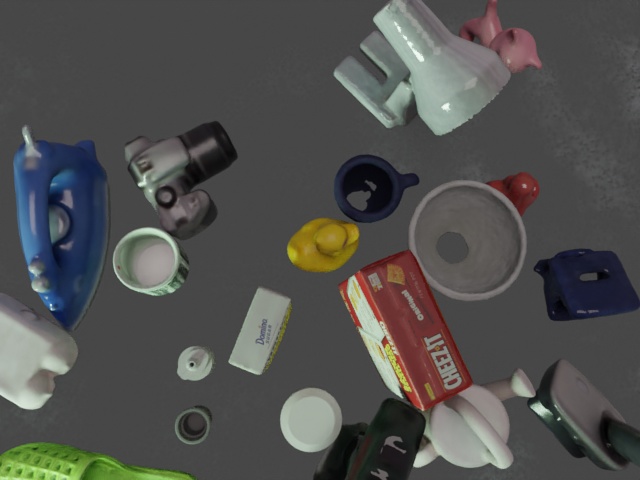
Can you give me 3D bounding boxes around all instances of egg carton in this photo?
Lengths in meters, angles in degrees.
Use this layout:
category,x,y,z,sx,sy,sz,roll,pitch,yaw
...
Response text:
category,x,y,z,sx,sy,sz,roll,pitch,yaw
egg carton,-0.392,0.140,0.734,0.150,0.069,0.107,31,80,0

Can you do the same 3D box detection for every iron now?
category,x,y,z,sx,sy,sz,roll,pitch,yaw
iron,-0.341,-0.013,0.725,0.118,0.141,0.258,-5,82,-6

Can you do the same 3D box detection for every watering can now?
category,x,y,z,sx,sy,sz,roll,pitch,yaw
watering can,0.186,0.222,0.711,0.101,0.194,0.173,33,80,1

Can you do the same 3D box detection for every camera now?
category,x,y,z,sx,sy,sz,roll,pitch,yaw
camera,-0.176,-0.093,0.773,0.137,0.100,0.143,-31,85,-9

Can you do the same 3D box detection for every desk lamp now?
category,x,y,z,sx,sy,sz,roll,pitch,yaw
desk lamp,0.127,-0.225,0.763,0.203,0.213,0.118,43,80,2

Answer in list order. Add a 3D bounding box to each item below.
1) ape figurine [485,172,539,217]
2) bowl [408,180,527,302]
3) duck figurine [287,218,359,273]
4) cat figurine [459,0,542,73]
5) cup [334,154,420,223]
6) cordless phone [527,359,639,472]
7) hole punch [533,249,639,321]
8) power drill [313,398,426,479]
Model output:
category,x,y,z,sx,sy,sz,roll,pitch,yaw
ape figurine,0.277,-0.070,0.815,0.078,0.092,0.076,16,80,-2
bowl,0.197,0.004,0.805,0.167,0.074,0.167,1,81,-5
duck figurine,0.007,0.003,0.783,0.104,0.086,0.077,-18,83,-7
cat figurine,0.267,-0.289,0.834,0.067,0.117,0.128,-20,84,-7
cup,0.073,-0.066,0.794,0.118,0.095,0.092,-13,83,-7
cordless phone,0.365,0.230,0.730,0.147,0.185,0.094,44,80,3
hole punch,0.374,0.061,0.804,0.108,0.091,0.101,-7,82,-6
power drill,0.045,0.296,0.680,0.075,0.208,0.230,28,80,0
